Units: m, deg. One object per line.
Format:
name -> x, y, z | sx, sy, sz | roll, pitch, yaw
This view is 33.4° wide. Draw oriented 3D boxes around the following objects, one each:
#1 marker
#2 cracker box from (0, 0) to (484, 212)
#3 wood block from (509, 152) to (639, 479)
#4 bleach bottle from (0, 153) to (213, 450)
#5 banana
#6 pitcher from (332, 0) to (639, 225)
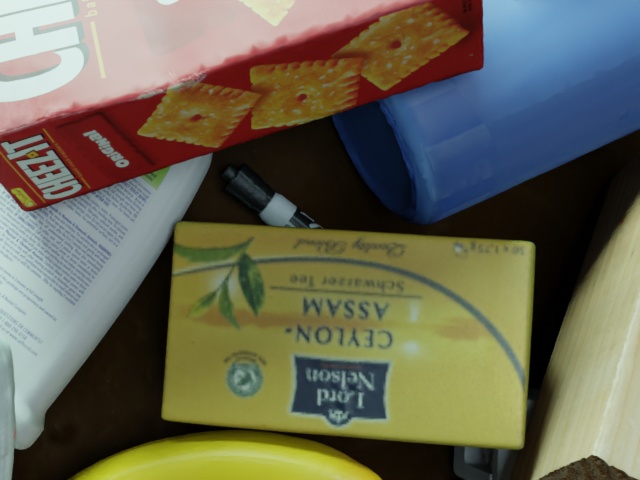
marker -> -0.004, 0.001, 0.567 | 0.121, 0.020, 0.020 | 39, 79, -11
cracker box -> -0.054, -0.125, 0.470 | 0.213, 0.072, 0.164 | -17, 65, 2
wood block -> 0.175, 0.048, 0.524 | 0.091, 0.090, 0.206 | 28, 60, -3
bleach bottle -> -0.101, -0.029, 0.519 | 0.102, 0.068, 0.250 | 40, 77, -8
banana -> -0.070, 0.128, 0.506 | 0.198, 0.037, 0.069 | -23, 79, 3
pitcher -> 0.126, -0.113, 0.547 | 0.242, 0.145, 0.149 | -27, 95, -12
